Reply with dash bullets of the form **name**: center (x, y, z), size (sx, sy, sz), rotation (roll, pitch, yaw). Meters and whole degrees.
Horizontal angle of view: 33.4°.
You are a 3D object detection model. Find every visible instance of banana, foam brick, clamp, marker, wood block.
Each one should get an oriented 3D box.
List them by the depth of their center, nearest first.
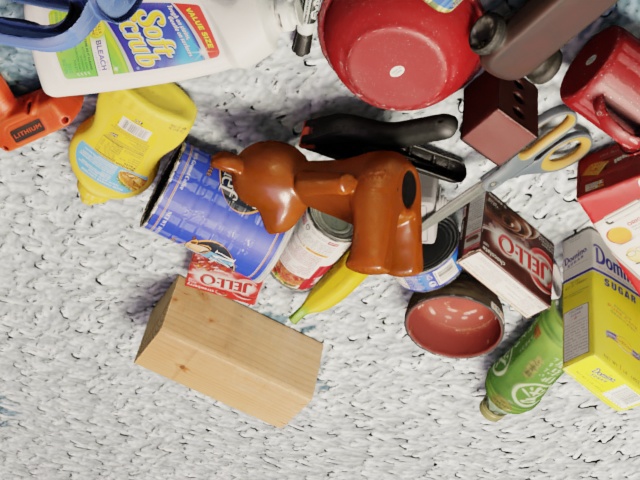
- **marker**: center (-0.009, -0.217, 0.973), size (0.020, 0.020, 0.121), rotation (14, 137, -1)
- **foam brick**: center (0.168, -0.118, 0.992), size (0.053, 0.078, 0.051), rotation (31, 132, -20)
- **clamp**: center (0.063, -0.099, 1.045), size (0.171, 0.039, 0.120), rotation (8, 155, 6)
- **banana**: center (0.028, 0.042, 1.194), size (0.037, 0.069, 0.198), rotation (40, 145, -1)
- **wood block**: center (-0.111, 0.141, 1.321), size (0.206, 0.090, 0.091), rotation (27, 136, -15)

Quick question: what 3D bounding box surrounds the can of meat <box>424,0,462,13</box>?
- **can of meat**: center (0.116, -0.244, 0.856), size (0.057, 0.102, 0.084), rotation (32, 136, -18)

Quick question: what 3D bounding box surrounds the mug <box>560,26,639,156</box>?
- **mug**: center (0.264, -0.126, 0.935), size (0.081, 0.117, 0.093), rotation (32, 138, -13)

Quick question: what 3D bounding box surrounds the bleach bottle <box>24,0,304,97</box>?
- **bleach bottle**: center (-0.140, -0.198, 0.984), size (0.251, 0.068, 0.102), rotation (-7, 102, 14)

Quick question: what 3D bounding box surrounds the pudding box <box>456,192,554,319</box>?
- **pudding box**: center (0.196, 0.015, 1.114), size (0.113, 0.090, 0.039), rotation (35, 133, -21)

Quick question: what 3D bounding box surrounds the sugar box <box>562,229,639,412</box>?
- **sugar box**: center (0.293, 0.079, 1.095), size (0.093, 0.176, 0.048), rotation (37, 134, -24)

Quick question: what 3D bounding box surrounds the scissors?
- **scissors**: center (0.188, -0.060, 1.056), size (0.096, 0.016, 0.202), rotation (12, 136, -36)

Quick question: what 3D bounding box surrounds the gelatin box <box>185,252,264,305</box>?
- **gelatin box**: center (-0.108, 0.035, 1.253), size (0.089, 0.030, 0.073), rotation (18, 137, -4)

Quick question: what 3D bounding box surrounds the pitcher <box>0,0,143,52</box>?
- **pitcher**: center (-0.272, -0.255, 0.899), size (0.243, 0.149, 0.145), rotation (10, 118, 13)

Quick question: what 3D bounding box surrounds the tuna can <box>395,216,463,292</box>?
- **tuna can**: center (0.113, 0.014, 1.137), size (0.086, 0.086, 0.033), rotation (-12, 134, 24)

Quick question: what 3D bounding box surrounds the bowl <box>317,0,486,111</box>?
- **bowl**: center (0.073, -0.172, 0.975), size (0.162, 0.055, 0.162), rotation (7, 137, 7)

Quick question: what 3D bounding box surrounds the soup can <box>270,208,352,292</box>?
- **soup can**: center (-0.008, 0.001, 1.166), size (0.068, 0.068, 0.102), rotation (27, 135, -15)

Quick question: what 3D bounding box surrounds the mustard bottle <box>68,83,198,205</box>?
- **mustard bottle**: center (-0.210, -0.096, 1.119), size (0.096, 0.058, 0.192), rotation (29, 134, -15)

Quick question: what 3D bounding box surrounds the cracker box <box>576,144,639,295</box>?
- **cracker box**: center (0.373, -0.018, 1.052), size (0.164, 0.072, 0.213), rotation (-21, 127, 30)

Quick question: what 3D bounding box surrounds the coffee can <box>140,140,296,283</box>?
- **coffee can**: center (-0.106, -0.030, 1.132), size (0.140, 0.102, 0.103), rotation (27, 135, -14)

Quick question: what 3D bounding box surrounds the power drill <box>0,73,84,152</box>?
- **power drill**: center (-0.323, -0.185, 1.058), size (0.185, 0.057, 0.187), rotation (-18, 127, 30)
